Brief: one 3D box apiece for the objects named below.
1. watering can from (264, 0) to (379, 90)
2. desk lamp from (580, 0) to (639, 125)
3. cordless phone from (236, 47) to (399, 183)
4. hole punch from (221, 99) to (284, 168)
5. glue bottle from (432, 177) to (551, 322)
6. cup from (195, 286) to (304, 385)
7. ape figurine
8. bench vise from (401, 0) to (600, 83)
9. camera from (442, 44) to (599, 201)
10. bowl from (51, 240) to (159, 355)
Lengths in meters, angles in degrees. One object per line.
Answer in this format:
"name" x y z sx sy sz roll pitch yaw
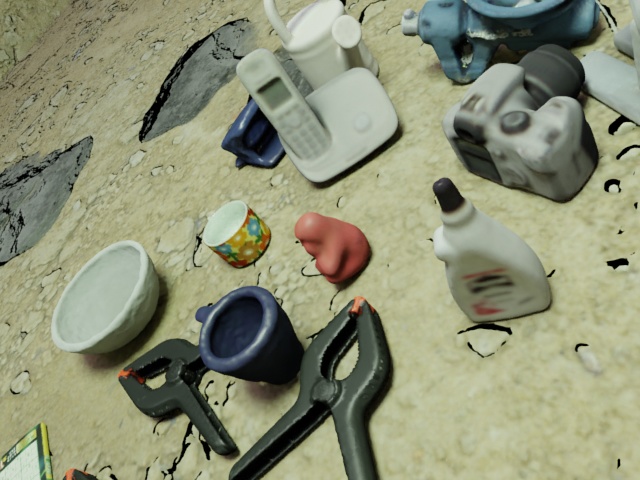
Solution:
"watering can" 0.001 -0.287 0.789 0.172 0.195 0.101 8 61 42
"desk lamp" 0.284 -0.197 0.478 0.118 0.214 0.202 -37 41 6
"cordless phone" -0.002 -0.173 0.701 0.147 0.186 0.094 -34 42 9
"hole punch" -0.098 -0.171 0.846 0.100 0.091 0.109 13 65 44
"glue bottle" 0.126 0.008 0.456 0.078 0.174 0.037 -19 46 24
"cup" -0.069 0.105 0.584 0.117 0.095 0.092 10 62 42
"ape figurine" 0.006 0.002 0.616 0.076 0.092 0.078 -22 45 22
"bench vise" 0.177 -0.278 0.625 0.207 0.220 0.121 -22 45 22
"camera" 0.209 -0.131 0.566 0.137 0.101 0.142 -49 41 -7
"bowl" -0.274 0.088 0.773 0.167 0.075 0.167 -21 45 23
